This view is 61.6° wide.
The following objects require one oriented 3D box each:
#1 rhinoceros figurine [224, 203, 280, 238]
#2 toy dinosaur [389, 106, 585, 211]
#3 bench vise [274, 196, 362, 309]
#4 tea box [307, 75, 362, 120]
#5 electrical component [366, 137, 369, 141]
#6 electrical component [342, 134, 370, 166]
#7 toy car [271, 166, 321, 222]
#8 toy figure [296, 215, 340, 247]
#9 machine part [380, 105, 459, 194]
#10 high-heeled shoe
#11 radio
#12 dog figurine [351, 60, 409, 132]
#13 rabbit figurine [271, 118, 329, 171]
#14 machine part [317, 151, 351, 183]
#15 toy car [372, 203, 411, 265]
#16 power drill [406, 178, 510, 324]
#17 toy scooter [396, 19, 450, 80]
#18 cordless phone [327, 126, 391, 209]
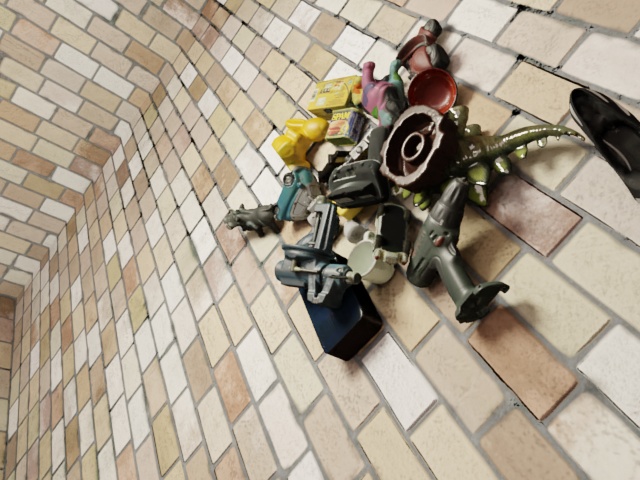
[{"bbox_3d":[-0.197,-0.058,1.552,0.190,0.112,0.073,-7,65,38],"label":"rhinoceros figurine"},{"bbox_3d":[0.287,-0.156,1.078,0.471,0.105,0.198,-26,55,47],"label":"toy dinosaur"},{"bbox_3d":[0.001,0.020,1.157,0.224,0.128,0.240,-2,74,51],"label":"bench vise"},{"bbox_3d":[0.051,-0.396,1.508,0.170,0.068,0.098,13,78,50],"label":"tea box"},{"bbox_3d":[0.133,-0.227,1.352,0.063,0.021,0.094,-52,39,11],"label":"electrical component"},{"bbox_3d":[0.101,-0.213,1.310,0.102,0.078,0.045,-46,64,21],"label":"electrical component"},{"bbox_3d":[-0.051,-0.109,1.429,0.103,0.109,0.161,33,103,29],"label":"toy car"},{"bbox_3d":[-0.004,-0.006,1.346,0.154,0.057,0.064,-38,50,20],"label":"toy figure"},{"bbox_3d":[0.197,-0.181,1.074,0.179,0.056,0.179,-29,52,46],"label":"machine part"},{"bbox_3d":[0.472,-0.140,0.817,0.086,0.145,0.249,-43,40,24],"label":"high-heeled shoe"},{"bbox_3d":[0.039,0.139,1.199,0.131,0.073,0.230,-46,42,18],"label":"radio"},{"bbox_3d":[0.154,-0.317,1.313,0.191,0.108,0.219,131,134,-66],"label":"dog figurine"},{"bbox_3d":[-0.046,-0.286,1.542,0.173,0.121,0.162,-38,33,8],"label":"rabbit figurine"},{"bbox_3d":[0.038,-0.193,1.393,0.139,0.084,0.039,-42,66,54],"label":"machine part"},{"bbox_3d":[0.150,-0.013,1.117,0.202,0.074,0.056,-76,-3,-53],"label":"toy car"},{"bbox_3d":[0.248,0.031,0.976,0.207,0.086,0.231,57,137,36],"label":"power drill"},{"bbox_3d":[0.243,-0.448,1.319,0.135,0.075,0.184,-28,46,35],"label":"toy scooter"},{"bbox_3d":[0.093,-0.169,1.225,0.147,0.088,0.184,-8,66,42],"label":"cordless phone"}]
